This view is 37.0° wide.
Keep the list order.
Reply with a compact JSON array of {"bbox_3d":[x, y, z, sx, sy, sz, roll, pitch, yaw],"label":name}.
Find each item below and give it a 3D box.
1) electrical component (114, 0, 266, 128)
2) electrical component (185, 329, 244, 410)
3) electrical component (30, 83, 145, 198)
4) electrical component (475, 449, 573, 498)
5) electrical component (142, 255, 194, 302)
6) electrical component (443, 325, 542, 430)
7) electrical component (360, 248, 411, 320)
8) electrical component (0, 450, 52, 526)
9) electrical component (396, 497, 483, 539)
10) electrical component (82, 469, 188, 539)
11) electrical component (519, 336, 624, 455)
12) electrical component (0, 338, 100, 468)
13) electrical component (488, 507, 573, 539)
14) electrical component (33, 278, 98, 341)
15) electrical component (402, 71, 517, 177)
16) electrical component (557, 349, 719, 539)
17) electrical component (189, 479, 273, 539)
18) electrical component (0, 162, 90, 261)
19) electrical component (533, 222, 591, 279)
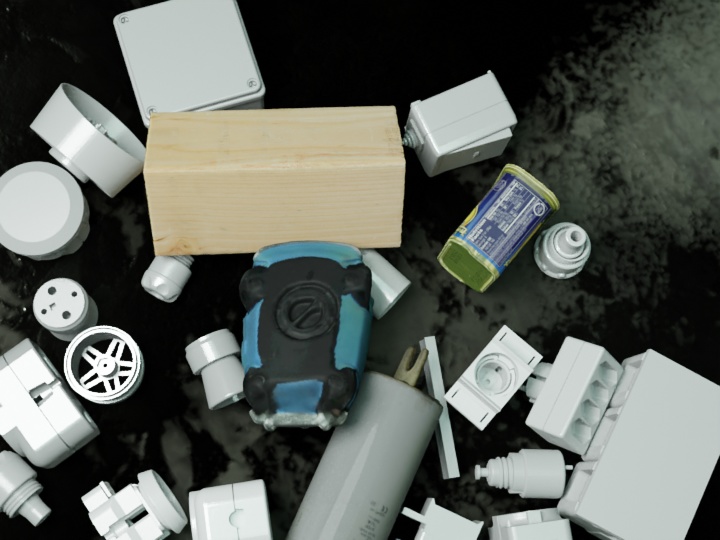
[{"bbox_3d":[-0.150,-0.182,0.956,0.109,0.056,0.108,-17,78,-8],"label":"electrical component"},{"bbox_3d":[-0.116,0.083,0.900,0.045,0.045,0.055,-25,79,-9],"label":"electrical component"},{"bbox_3d":[-0.228,-0.110,0.915,0.099,0.099,0.064,40,83,6],"label":"electrical component"},{"bbox_3d":[0.136,0.170,0.899,0.078,0.040,0.040,2,76,-3],"label":"electrical component"},{"bbox_3d":[-0.159,-0.005,0.924,0.035,0.035,0.061,28,73,3],"label":"electrical component"},{"bbox_3d":[0.110,0.092,0.904,0.042,0.064,0.081,41,77,6],"label":"electrical component"},{"bbox_3d":[0.000,0.000,0.929,0.081,0.043,0.043,42,77,7],"label":"electrical component"},{"bbox_3d":[-0.277,0.179,0.867,0.062,0.043,0.043,43,77,5],"label":"electrical component"},{"bbox_3d":[0.065,0.225,0.880,0.081,0.042,0.063,25,79,3],"label":"electrical component"},{"bbox_3d":[-0.176,0.197,0.863,0.057,0.058,0.078,-35,81,-8],"label":"electrical component"},{"bbox_3d":[0.167,0.101,0.912,0.076,0.047,0.083,17,75,43],"label":"electrical component"},{"bbox_3d":[-0.266,0.112,0.878,0.059,0.053,0.095,-37,81,-11],"label":"electrical component"},{"bbox_3d":[0.137,0.222,0.861,0.050,0.089,0.055,-7,77,-6],"label":"electrical component"},{"bbox_3d":[-0.246,0.033,0.898,0.045,0.055,0.045,1,76,-4],"label":"electrical component"},{"bbox_3d":[0.084,-0.123,0.954,0.096,0.061,0.061,-24,79,-9],"label":"electrical component"},{"bbox_3d":[0.239,0.155,0.896,0.089,0.061,0.150,28,76,-1],"label":"electrical component"},{"bbox_3d":[-0.101,0.198,0.847,0.059,0.095,0.053,-8,77,-6],"label":"electrical component"},{"bbox_3d":[-0.271,-0.048,0.916,0.080,0.051,0.080,0,79,-1],"label":"electrical component"},{"bbox_3d":[0.180,-0.021,0.936,0.048,0.062,0.048,1,76,-4],"label":"electrical component"}]
